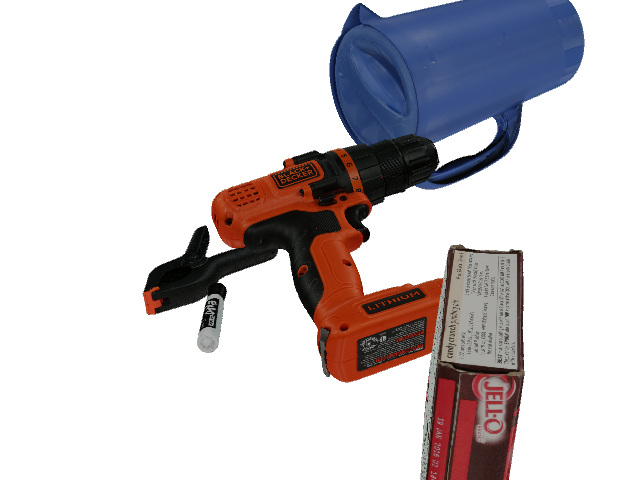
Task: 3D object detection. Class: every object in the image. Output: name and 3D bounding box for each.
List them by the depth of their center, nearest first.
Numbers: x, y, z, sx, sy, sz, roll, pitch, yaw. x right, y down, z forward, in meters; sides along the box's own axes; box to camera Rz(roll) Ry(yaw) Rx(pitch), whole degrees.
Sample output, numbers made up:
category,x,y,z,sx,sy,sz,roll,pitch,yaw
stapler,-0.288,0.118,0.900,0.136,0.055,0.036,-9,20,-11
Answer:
category,x,y,z,sx,sy,sz,roll,pitch,yaw
pudding box,0.067,0.065,0.470,0.039,0.090,0.113,7,26,5
power drill,0.033,0.003,0.772,0.184,0.057,0.188,-20,46,-13
marker,-0.099,0.069,0.988,0.020,0.020,0.121,0,20,-1
pitcher,0.143,-0.163,1.045,0.242,0.149,0.145,-22,46,-29
clamp,-0.129,0.033,1.210,0.120,0.039,0.171,0,30,30
